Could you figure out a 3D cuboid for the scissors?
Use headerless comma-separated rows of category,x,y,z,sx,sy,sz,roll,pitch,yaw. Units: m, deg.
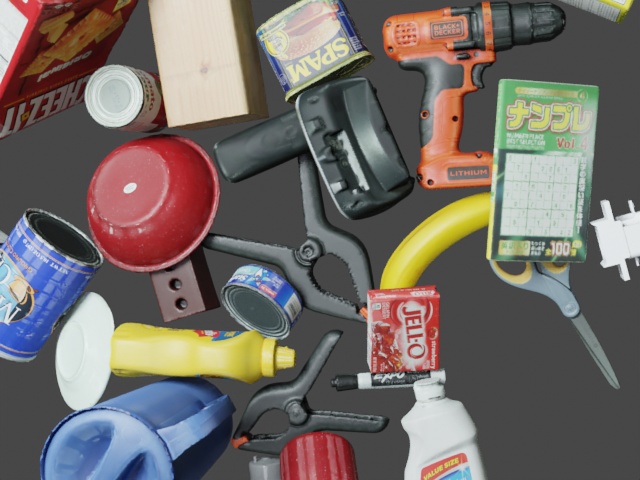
scissors,0.238,0.068,1.105,0.096,0.016,0.202,-15,91,15

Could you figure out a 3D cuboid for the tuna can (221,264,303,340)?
tuna can,-0.061,0.066,1.138,0.086,0.086,0.033,29,57,9

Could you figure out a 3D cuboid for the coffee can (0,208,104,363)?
coffee can,-0.322,0.051,1.187,0.103,0.102,0.140,39,101,7

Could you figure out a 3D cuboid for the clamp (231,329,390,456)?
clamp,-0.013,0.190,1.160,0.171,0.039,0.120,-37,81,11

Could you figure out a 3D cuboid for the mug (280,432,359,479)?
mug,-0.001,0.266,1.132,0.093,0.081,0.117,-1,133,-6

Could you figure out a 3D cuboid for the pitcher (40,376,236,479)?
pitcher,-0.163,0.207,1.089,0.149,0.242,0.145,15,97,11

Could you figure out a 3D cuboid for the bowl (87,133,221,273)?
bowl,-0.191,-0.049,1.146,0.162,0.055,0.162,-6,71,18

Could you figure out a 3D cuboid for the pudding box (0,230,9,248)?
pudding box,-0.403,-0.006,1.196,0.090,0.113,0.039,35,97,8

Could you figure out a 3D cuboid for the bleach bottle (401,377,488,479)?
bleach bottle,0.127,0.270,1.114,0.102,0.068,0.251,-10,93,10

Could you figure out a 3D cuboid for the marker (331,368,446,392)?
marker,0.072,0.148,1.129,0.121,0.020,0.020,-3,93,-5

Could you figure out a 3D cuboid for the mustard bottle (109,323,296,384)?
mustard bottle,-0.121,0.122,1.140,0.191,0.096,0.058,3,87,7

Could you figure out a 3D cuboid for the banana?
banana,0.123,0.010,1.119,0.069,0.037,0.198,35,105,-19

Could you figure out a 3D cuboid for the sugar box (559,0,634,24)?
sugar box,0.224,-0.267,1.044,0.176,0.093,0.048,26,97,9

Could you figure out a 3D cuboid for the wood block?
wood block,-0.122,-0.226,1.128,0.091,0.090,0.206,-8,92,13

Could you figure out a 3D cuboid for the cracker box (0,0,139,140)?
cracker box,-0.276,-0.206,1.085,0.072,0.163,0.214,46,132,7

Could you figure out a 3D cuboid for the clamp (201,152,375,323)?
clamp,-0.008,0.001,1.145,0.210,0.036,0.164,40,98,6

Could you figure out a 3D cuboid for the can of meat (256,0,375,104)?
can of meat,-0.006,-0.204,1.121,0.102,0.057,0.084,-27,85,12

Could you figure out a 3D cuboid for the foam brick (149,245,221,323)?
foam brick,-0.151,0.047,1.173,0.053,0.051,0.078,-18,90,13

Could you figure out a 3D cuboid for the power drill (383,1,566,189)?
power drill,0.161,-0.147,1.088,0.184,0.057,0.187,-4,91,10

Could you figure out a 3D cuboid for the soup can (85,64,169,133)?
soup can,-0.201,-0.151,1.145,0.068,0.102,0.068,1,93,13

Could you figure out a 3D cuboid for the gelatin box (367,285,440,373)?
gelatin box,0.087,0.093,1.112,0.073,0.030,0.089,-3,113,-4
